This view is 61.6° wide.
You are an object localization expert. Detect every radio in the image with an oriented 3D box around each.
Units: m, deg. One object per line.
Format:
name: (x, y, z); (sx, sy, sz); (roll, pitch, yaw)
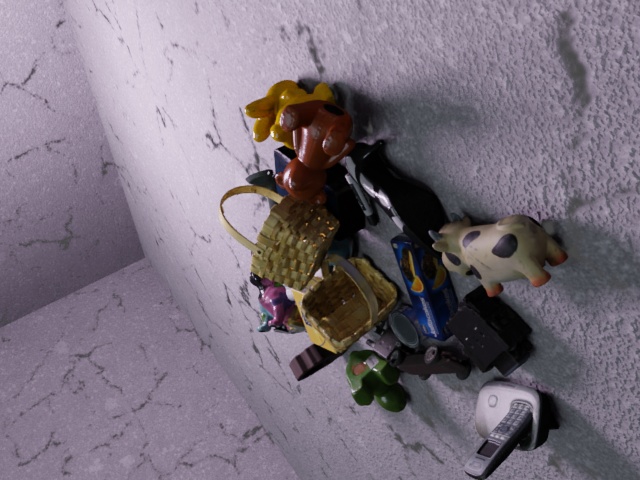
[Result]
radio: (-0.005, -0.110, 1.126); (0.230, 0.073, 0.130); (39, 146, 37)

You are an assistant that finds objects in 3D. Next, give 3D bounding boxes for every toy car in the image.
toy car: (0.218, 0.241, 1.068); (0.089, 0.053, 0.202); (29, 156, -11)
toy car: (-0.002, -0.004, 1.195); (0.162, 0.103, 0.109); (47, 151, 23)

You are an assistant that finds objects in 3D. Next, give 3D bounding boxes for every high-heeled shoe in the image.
high-heeled shoe: (0.120, -0.064, 0.929); (0.248, 0.086, 0.145); (65, 157, 6)

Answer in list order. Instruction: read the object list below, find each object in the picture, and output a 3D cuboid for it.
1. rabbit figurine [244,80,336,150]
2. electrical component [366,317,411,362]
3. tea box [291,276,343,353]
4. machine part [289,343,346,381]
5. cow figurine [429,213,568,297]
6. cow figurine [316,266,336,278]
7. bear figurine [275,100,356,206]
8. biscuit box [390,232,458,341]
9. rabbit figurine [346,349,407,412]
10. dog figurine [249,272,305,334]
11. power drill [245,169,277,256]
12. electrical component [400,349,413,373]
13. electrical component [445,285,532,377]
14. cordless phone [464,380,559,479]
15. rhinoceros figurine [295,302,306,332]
rabbit figurine: (-0.059, -0.242, 1.029); (0.121, 0.162, 0.173); (72, 173, -49)
electrical component: (0.151, 0.221, 1.184); (0.045, 0.078, 0.102); (50, 172, -38)
tea box: (0.007, 0.174, 1.269); (0.098, 0.068, 0.169); (13, 132, 46)
machine part: (-0.003, 0.311, 1.447); (0.056, 0.179, 0.179); (55, 154, 18)
cow figurine: (0.241, 0.012, 0.777); (0.127, 0.085, 0.195); (55, 157, -2)
cow figurine: (0.012, 0.087, 1.306); (0.098, 0.068, 0.167); (41, 150, 25)
bear figurine: (-0.022, -0.139, 0.928); (0.120, 0.132, 0.195); (32, 123, 5)
biscuit box: (0.193, 0.079, 0.960); (0.063, 0.059, 0.202); (7, 123, 60)
rabbit figurine: (0.134, 0.349, 1.289); (0.170, 0.121, 0.159); (50, 170, -27)
dog figurine: (-0.116, 0.158, 1.582); (0.108, 0.191, 0.219); (-33, 54, 56)
power drill: (-0.105, -0.057, 1.245); (0.086, 0.232, 0.207); (-25, 79, 27)
electrical component: (0.184, 0.260, 1.210); (0.063, 0.021, 0.094); (47, 152, 27)
electrical component: (0.279, 0.154, 0.882); (0.134, 0.058, 0.114); (49, 154, 25)
cordless phone: (0.287, 0.323, 0.892); (0.088, 0.184, 0.147); (60, 155, -7)
rhinoceros figurine: (-0.014, 0.185, 1.447); (0.112, 0.073, 0.190); (40, 149, 41)
